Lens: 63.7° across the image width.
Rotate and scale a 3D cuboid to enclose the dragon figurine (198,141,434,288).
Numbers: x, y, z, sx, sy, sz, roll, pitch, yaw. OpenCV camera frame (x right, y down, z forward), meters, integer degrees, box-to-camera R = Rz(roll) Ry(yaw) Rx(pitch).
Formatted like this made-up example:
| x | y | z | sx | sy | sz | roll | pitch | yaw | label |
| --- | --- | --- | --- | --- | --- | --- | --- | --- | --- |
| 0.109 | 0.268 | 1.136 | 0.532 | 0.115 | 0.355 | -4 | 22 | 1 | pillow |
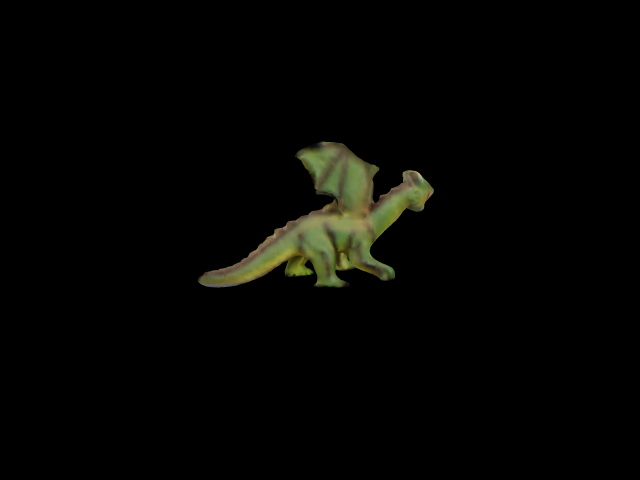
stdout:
| x | y | z | sx | sy | sz | roll | pitch | yaw | label |
| --- | --- | --- | --- | --- | --- | --- | --- | --- | --- |
| 0.003 | -0.043 | 0.850 | 0.411 | 0.240 | 0.123 | -4 | 16 | -14 | dragon figurine |
